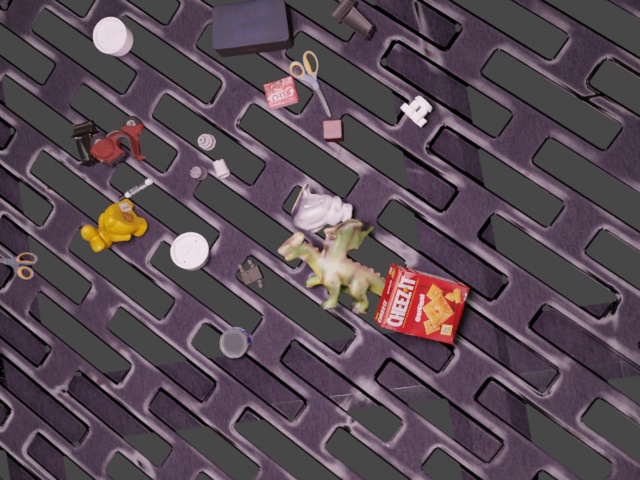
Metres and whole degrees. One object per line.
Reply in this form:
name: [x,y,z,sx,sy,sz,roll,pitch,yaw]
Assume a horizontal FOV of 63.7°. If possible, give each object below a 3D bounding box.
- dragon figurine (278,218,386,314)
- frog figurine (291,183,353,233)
dragon figurine: [0.089,0.062,1.386,0.410,0.124,0.238,5,115,-7]
frog figurine: [0.004,-0.072,1.437,0.159,0.125,0.134,26,129,-1]
